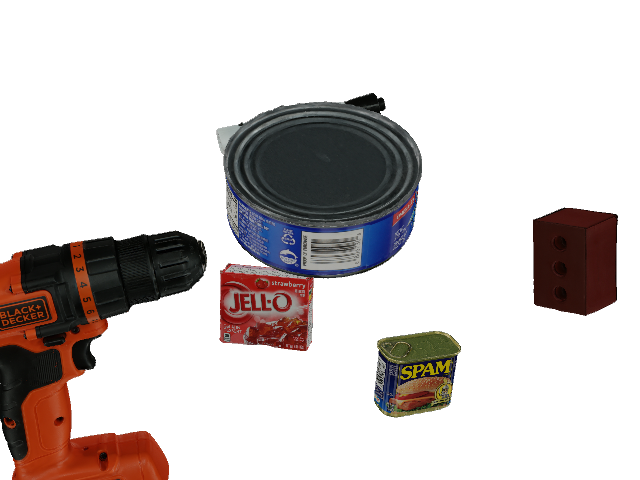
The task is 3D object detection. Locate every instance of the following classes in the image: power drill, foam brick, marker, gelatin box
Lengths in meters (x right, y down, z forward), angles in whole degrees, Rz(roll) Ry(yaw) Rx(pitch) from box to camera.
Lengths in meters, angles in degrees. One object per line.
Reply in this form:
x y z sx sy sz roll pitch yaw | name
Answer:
-0.154 0.088 0.707 0.184 0.188 0.057 -11 26 -6 | power drill
0.213 0.017 0.892 0.053 0.078 0.051 11 22 43 | foam brick
-0.013 -0.083 0.750 0.121 0.020 0.020 -14 3 -10 | marker
-0.052 0.064 1.026 0.089 0.073 0.030 5 17 11 | gelatin box

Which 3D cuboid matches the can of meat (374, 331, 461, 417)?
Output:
0.118 0.166 1.324 0.102 0.084 0.057 -6 27 -21 | can of meat

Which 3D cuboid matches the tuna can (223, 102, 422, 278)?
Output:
0.001 -0.023 0.469 0.086 0.034 0.086 1 42 -1 | tuna can
